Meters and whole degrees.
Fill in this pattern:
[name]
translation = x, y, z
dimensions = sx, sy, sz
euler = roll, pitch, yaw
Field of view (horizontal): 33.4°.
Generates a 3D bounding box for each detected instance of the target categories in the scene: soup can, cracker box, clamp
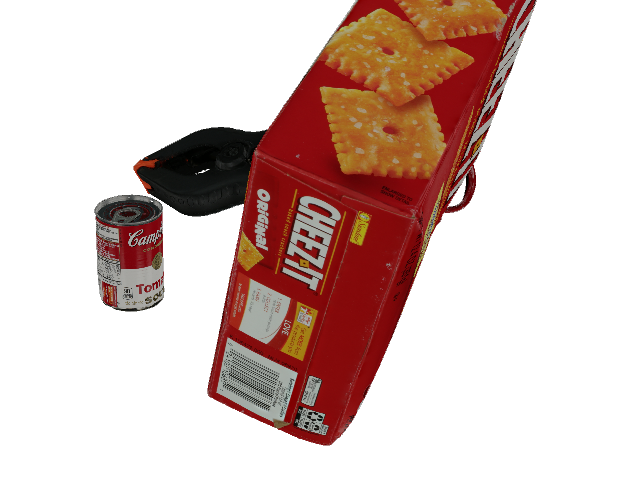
[soup can]
translation = -0.195, 0.013, 1.093
dimensions = 0.068, 0.102, 0.068
euler = 2, 26, -1
[cracker box]
translation = 0.031, -0.036, 0.492
dimensions = 0.072, 0.213, 0.164
euler = 24, -42, 8
[clamp]
translation = -0.050, -0.060, 0.776
dimensions = 0.172, 0.039, 0.120
euler = 5, 44, 23

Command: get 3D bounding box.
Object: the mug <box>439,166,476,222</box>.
[mug]
translation = 0.088, -0.057, 1.002
dimensions = 0.117, 0.081, 0.093
euler = 7, 12, 18
